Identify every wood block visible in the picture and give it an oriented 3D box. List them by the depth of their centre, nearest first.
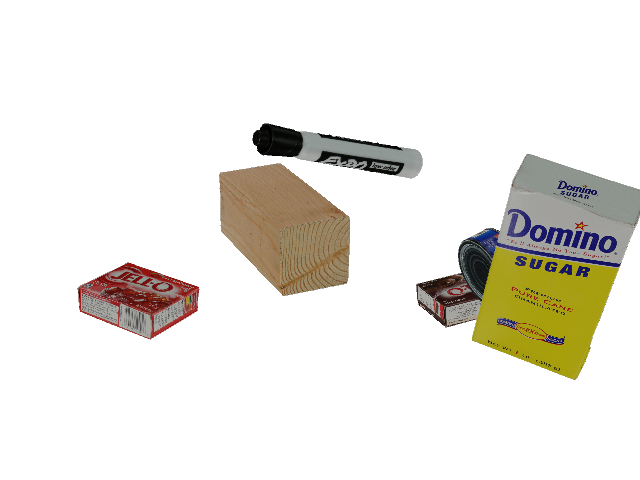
[{"bbox_3d":[-0.049,-0.018,1.333,0.090,0.090,0.206,-10,26,-23],"label":"wood block"}]

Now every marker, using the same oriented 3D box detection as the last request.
[{"bbox_3d":[0.012,-0.055,0.654,0.120,0.020,0.020,6,-4,-35],"label":"marker"}]

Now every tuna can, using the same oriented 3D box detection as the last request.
[{"bbox_3d":[0.193,0.031,1.206,0.033,0.086,0.086,-24,9,-21],"label":"tuna can"}]

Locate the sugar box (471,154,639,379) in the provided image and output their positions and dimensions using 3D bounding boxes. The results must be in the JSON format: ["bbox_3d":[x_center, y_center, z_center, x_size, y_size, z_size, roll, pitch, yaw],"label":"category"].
[{"bbox_3d":[0.178,0.024,0.819,0.093,0.176,0.048,20,49,15],"label":"sugar box"}]

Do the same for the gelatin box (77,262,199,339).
[{"bbox_3d":[-0.171,0.054,1.005,0.089,0.030,0.073,18,26,26],"label":"gelatin box"}]

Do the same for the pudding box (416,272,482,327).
[{"bbox_3d":[0.207,0.081,1.531,0.113,0.039,0.090,-15,22,-17],"label":"pudding box"}]
